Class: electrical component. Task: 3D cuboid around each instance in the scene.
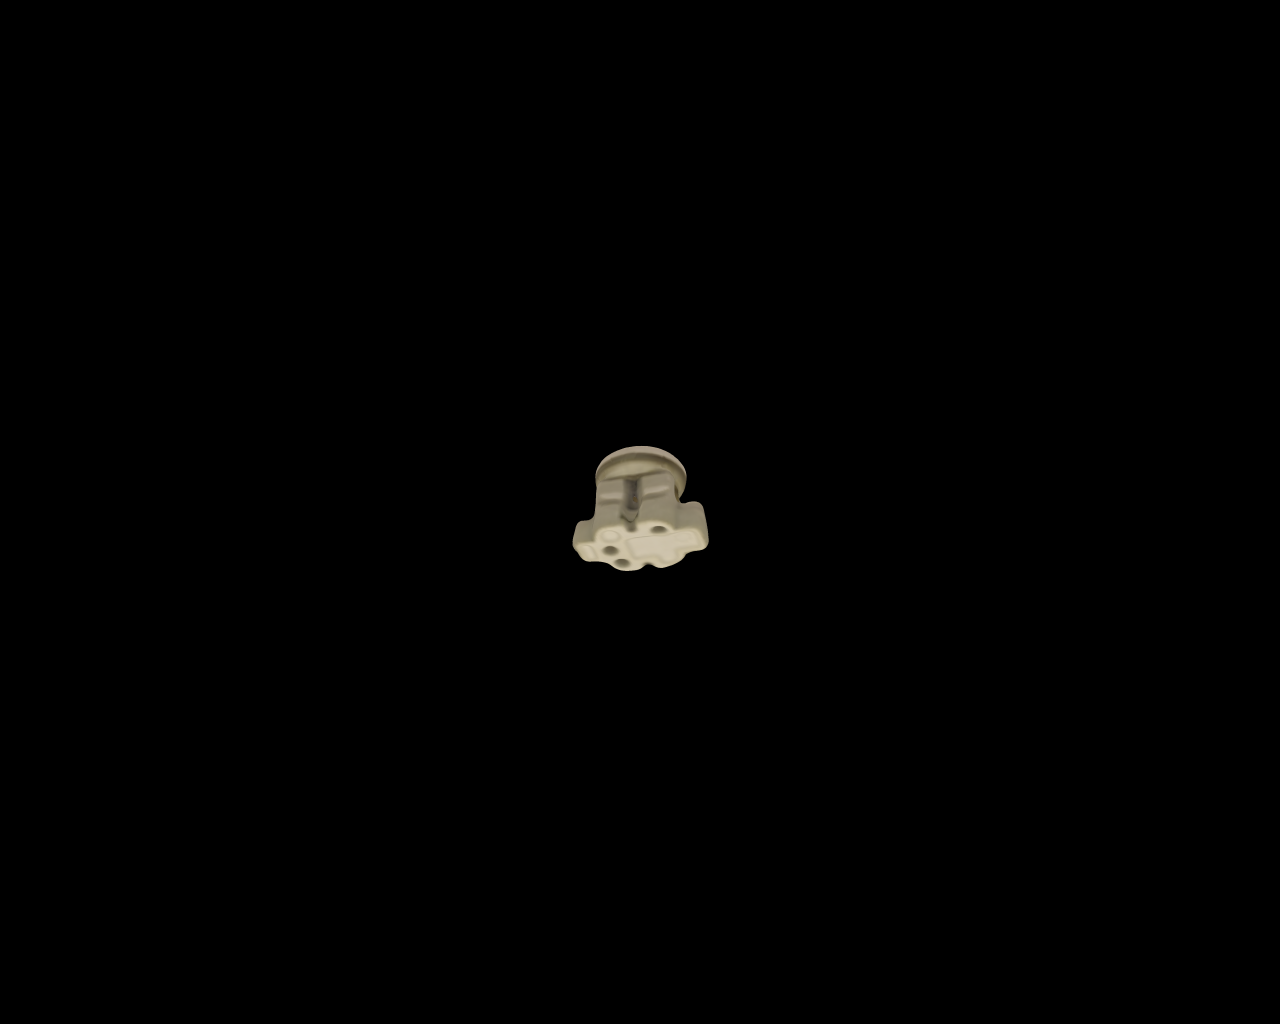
[{"bbox_3d":[0.001,-0.003,0.650,0.078,0.057,0.058,-8,-36,11],"label":"electrical component"}]
